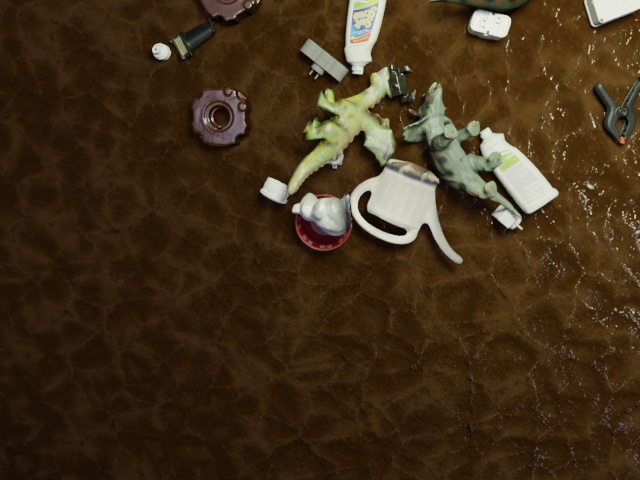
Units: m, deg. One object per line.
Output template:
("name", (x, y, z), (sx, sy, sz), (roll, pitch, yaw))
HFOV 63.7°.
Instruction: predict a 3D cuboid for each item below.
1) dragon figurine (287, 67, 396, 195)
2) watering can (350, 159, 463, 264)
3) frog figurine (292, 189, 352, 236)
("dragon figurine", (0.085, -0.275, 1.364), (0.243, 0.412, 0.121), (19, -6, -1))
("watering can", (0.256, -0.085, 1.399), (0.348, 0.222, 0.105), (23, 11, 5))
("frog figurine", (0.004, -0.069, 1.361), (0.159, 0.123, 0.136), (-5, -7, 6))
